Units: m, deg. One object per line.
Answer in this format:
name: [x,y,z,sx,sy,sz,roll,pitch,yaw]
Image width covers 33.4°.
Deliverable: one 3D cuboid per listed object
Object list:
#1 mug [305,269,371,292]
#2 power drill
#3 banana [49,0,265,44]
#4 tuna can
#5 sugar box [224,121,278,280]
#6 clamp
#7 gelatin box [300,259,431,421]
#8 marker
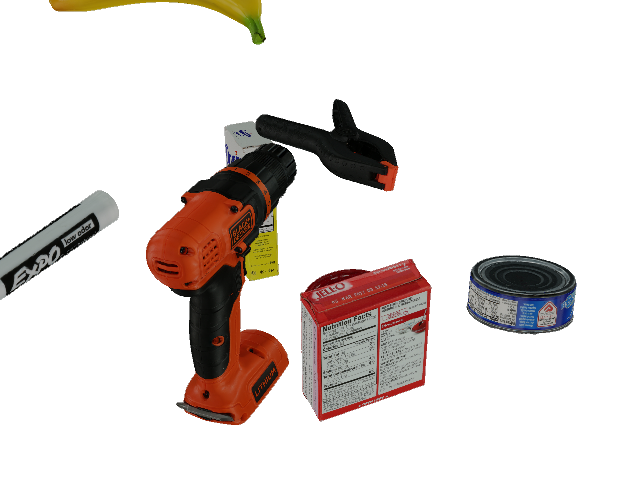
mug: [0.041,0.083,1.037,0.117,0.081,0.093,-27,43,-25]
power drill: [-0.066,0.033,0.835,0.057,0.188,0.184,10,32,25]
banana: [-0.130,-0.210,0.897,0.198,0.069,0.037,11,-41,16]
tuna can: [0.162,0.042,0.861,0.086,0.034,0.086,1,21,-1]
sugar box: [-0.086,-0.049,1.317,0.048,0.176,0.093,-12,26,-16]
clamp: [0.012,-0.101,1.125,0.120,0.039,0.172,-16,36,-24]
gelatin box: [0.026,0.059,0.637,0.073,0.089,0.030,-17,43,-17]
marker: [-0.150,0.011,0.537,0.020,0.020,0.120,0,31,43]
